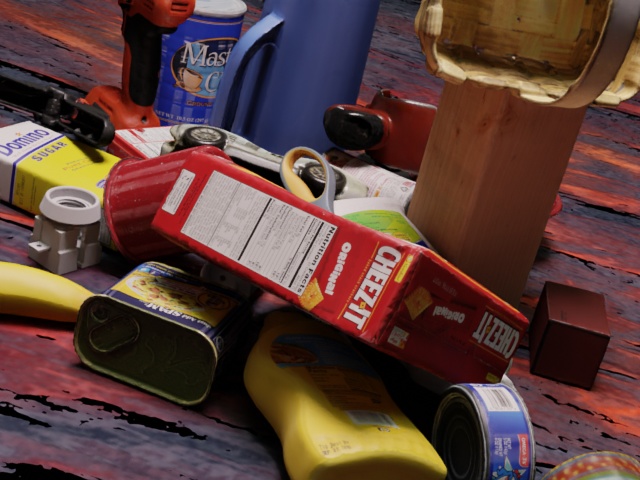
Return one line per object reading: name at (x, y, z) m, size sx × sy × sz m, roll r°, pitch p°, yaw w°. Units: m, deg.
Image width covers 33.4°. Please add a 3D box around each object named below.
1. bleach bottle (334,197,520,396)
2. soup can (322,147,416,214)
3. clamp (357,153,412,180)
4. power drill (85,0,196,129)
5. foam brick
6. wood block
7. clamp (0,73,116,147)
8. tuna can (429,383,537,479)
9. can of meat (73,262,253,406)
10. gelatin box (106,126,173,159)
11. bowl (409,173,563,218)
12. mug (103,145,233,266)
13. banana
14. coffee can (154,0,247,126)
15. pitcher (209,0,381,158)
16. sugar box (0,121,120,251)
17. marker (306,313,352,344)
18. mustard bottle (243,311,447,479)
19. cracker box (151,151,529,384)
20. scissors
bleach bottle at (0.081, 0.053, 0.854) m, size 0.102 × 0.068 × 0.251 m, roll -4°, pitch 32°, yaw -29°
soup can at (0.045, -0.040, 1.022) m, size 0.102 × 0.068 × 0.068 m, roll 25°, pitch 9°, yaw 21°
clamp at (0.095, -0.078, 1.165) m, size 0.120 × 0.039 × 0.171 m, roll 13°, pitch 29°, yaw 13°
power drill at (-0.201, -0.208, 1.107) m, size 0.057 × 0.188 × 0.185 m, roll -6°, pitch 33°, yaw -35°
foam brick at (0.204, 0.077, 0.880) m, size 0.053 × 0.051 × 0.078 m, roll 15°, pitch 24°, yaw 5°
wood block at (0.144, -0.048, 0.927) m, size 0.090 × 0.206 × 0.090 m, roll 0°, pitch 28°, yaw -27°
clamp at (-0.243, -0.121, 1.007) m, size 0.164 × 0.036 × 0.210 m, roll 24°, pitch 4°, yaw 7°
tuna can at (0.099, 0.132, 0.665) m, size 0.033 × 0.086 × 0.086 m, roll 4°, pitch -1°, yaw -18°
can of meat at (-0.106, 0.061, 0.744) m, size 0.102 × 0.057 × 0.083 m, roll 20°, pitch 23°, yaw 10°
gelatin box at (-0.155, -0.084, 1.056) m, size 0.089 × 0.030 × 0.073 m, roll -10°, pitch 35°, yaw -41°
bowl at (0.161, -0.035, 1.087) m, size 0.162 × 0.055 × 0.162 m, roll 11°, pitch 25°, yaw -5°
mug at (-0.107, -0.028, 0.864) m, size 0.082 × 0.093 × 0.117 m, roll -11°, pitch -12°, yaw 28°
banana at (-0.251, 0.042, 0.738) m, size 0.197 × 0.070 × 0.037 m, roll -5°, pitch -42°, yaw -34°
coffee can at (-0.144, -0.200, 1.174) m, size 0.102 × 0.140 × 0.103 m, roll 12°, pitch 25°, yaw -6°
pitcher at (-0.019, -0.189, 1.096) m, size 0.145 × 0.243 × 0.149 m, roll 15°, pitch 31°, yaw -2°
sugar box at (-0.219, -0.052, 0.935) m, size 0.176 × 0.048 × 0.093 m, roll 24°, pitch 26°, yaw 18°
marker at (0.007, 0.069, 0.831) m, size 0.020 × 0.020 × 0.121 m, roll 0°, pitch 28°, yaw -23°
mustard bottle at (0.001, 0.103, 0.706) m, size 0.096 × 0.058 × 0.192 m, roll 10°, pitch 24°, yaw -28°
cracker box at (0.014, 0.022, 0.733) m, size 0.214 × 0.072 × 0.164 m, roll 25°, pitch -3°, yaw 39°
scissors at (-0.006, 0.001, 0.874) m, size 0.096 × 0.202 × 0.016 m, roll -33°, pitch -42°, yaw 12°
